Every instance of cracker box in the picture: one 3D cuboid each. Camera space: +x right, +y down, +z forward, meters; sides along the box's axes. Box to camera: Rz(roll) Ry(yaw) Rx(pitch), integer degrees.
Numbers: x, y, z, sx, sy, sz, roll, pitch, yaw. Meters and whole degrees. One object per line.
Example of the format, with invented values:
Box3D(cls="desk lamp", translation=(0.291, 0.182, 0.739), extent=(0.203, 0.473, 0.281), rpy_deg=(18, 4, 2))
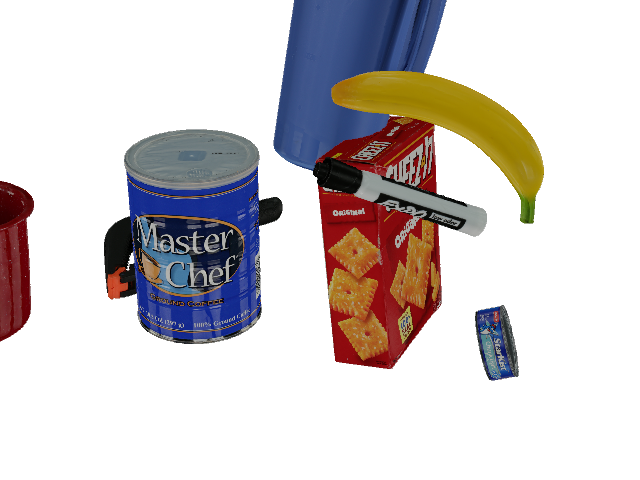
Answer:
Box3D(cls="cracker box", translation=(0.067, -0.003, 1.080), extent=(0.072, 0.214, 0.164), rpy_deg=(6, 24, 24))

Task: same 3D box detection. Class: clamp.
Box3D(cls="clamp", translation=(-0.157, -0.015, 1.058), extent=(0.165, 0.036, 0.209), rpy_deg=(23, 40, 21))

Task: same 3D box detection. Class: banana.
Box3D(cls="banana", translation=(0.106, -0.092, 0.857), extent=(0.198, 0.069, 0.037), rpy_deg=(32, 2, -1))

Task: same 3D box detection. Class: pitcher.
Box3D(cls="pitcher", translation=(0.034, -0.189, 1.056), extent=(0.145, 0.243, 0.149), rpy_deg=(12, 18, -1))

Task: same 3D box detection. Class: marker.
Box3D(cls="marker", translation=(0.050, -0.027, 0.663), extent=(0.121, 0.020, 0.020), rpy_deg=(17, -7, -25))

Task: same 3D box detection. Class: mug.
Box3D(cls="mug", translation=(-0.234, 0.018, 0.660), extent=(0.117, 0.081, 0.093), rpy_deg=(-17, 32, -37))

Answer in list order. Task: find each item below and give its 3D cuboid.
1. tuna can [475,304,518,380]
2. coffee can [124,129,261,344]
Box3D(cls="tuna can", translation=(0.208, 0.121, 1.256), extent=(0.034, 0.086, 0.086), rpy_deg=(-12, -3, 15))
Box3D(cls="coffee can", translation=(-0.098, -0.004, 0.844), extent=(0.103, 0.140, 0.103), rpy_deg=(0, 28, 0))
